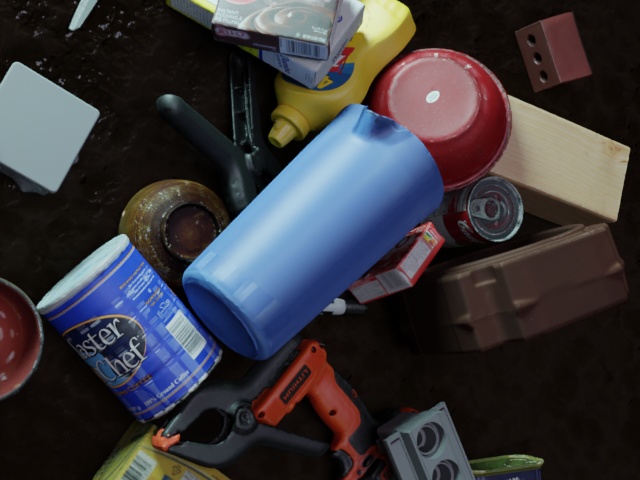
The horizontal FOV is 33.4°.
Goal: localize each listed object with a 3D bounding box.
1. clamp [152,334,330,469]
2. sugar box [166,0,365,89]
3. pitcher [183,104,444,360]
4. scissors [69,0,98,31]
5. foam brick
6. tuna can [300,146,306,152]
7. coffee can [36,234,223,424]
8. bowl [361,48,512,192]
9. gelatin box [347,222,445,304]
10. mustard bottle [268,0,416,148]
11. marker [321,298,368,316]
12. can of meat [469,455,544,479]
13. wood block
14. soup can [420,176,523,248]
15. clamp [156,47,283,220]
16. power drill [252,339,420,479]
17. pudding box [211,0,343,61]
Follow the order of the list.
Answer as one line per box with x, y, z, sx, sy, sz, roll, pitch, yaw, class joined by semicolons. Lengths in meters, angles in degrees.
-0.072;0.151;0.980;0.171;0.039;0.120;-4;79;-32;clamp
-0.054;-0.230;1.045;0.176;0.048;0.093;33;72;6;sugar box
-0.007;0.001;0.993;0.242;0.145;0.149;-44;106;-23;pitcher
-0.176;-0.283;1.046;0.096;0.016;0.202;16;79;-24;scissors
0.270;-0.216;1.234;0.051;0.053;0.078;-21;93;-26;foam brick
0.016;-0.065;1.108;0.086;0.034;0.086;2;84;-26;tuna can
-0.171;0.080;0.967;0.102;0.103;0.140;-45;104;-22;coffee can
0.114;-0.132;1.077;0.162;0.055;0.162;-2;73;5;bowl
0.076;0.024;1.091;0.030;0.089;0.073;49;53;-13;gelatin box
0.009;-0.169;1.083;0.191;0.096;0.058;-54;145;-18;mustard bottle
-0.005;0.067;1.095;0.120;0.020;0.020;4;84;-25;marker
0.192;0.281;1.151;0.101;0.058;0.084;-2;88;-25;can of meat
0.229;-0.089;1.182;0.205;0.090;0.091;18;78;-24;wood block
0.158;-0.028;1.135;0.068;0.102;0.068;2;84;-26;soup can
-0.079;-0.074;1.034;0.164;0.036;0.210;-37;110;-57;clamp
0.007;0.206;1.069;0.187;0.057;0.184;46;65;-18;power drill
-0.037;-0.222;0.997;0.113;0.039;0.090;12;72;2;pudding box
